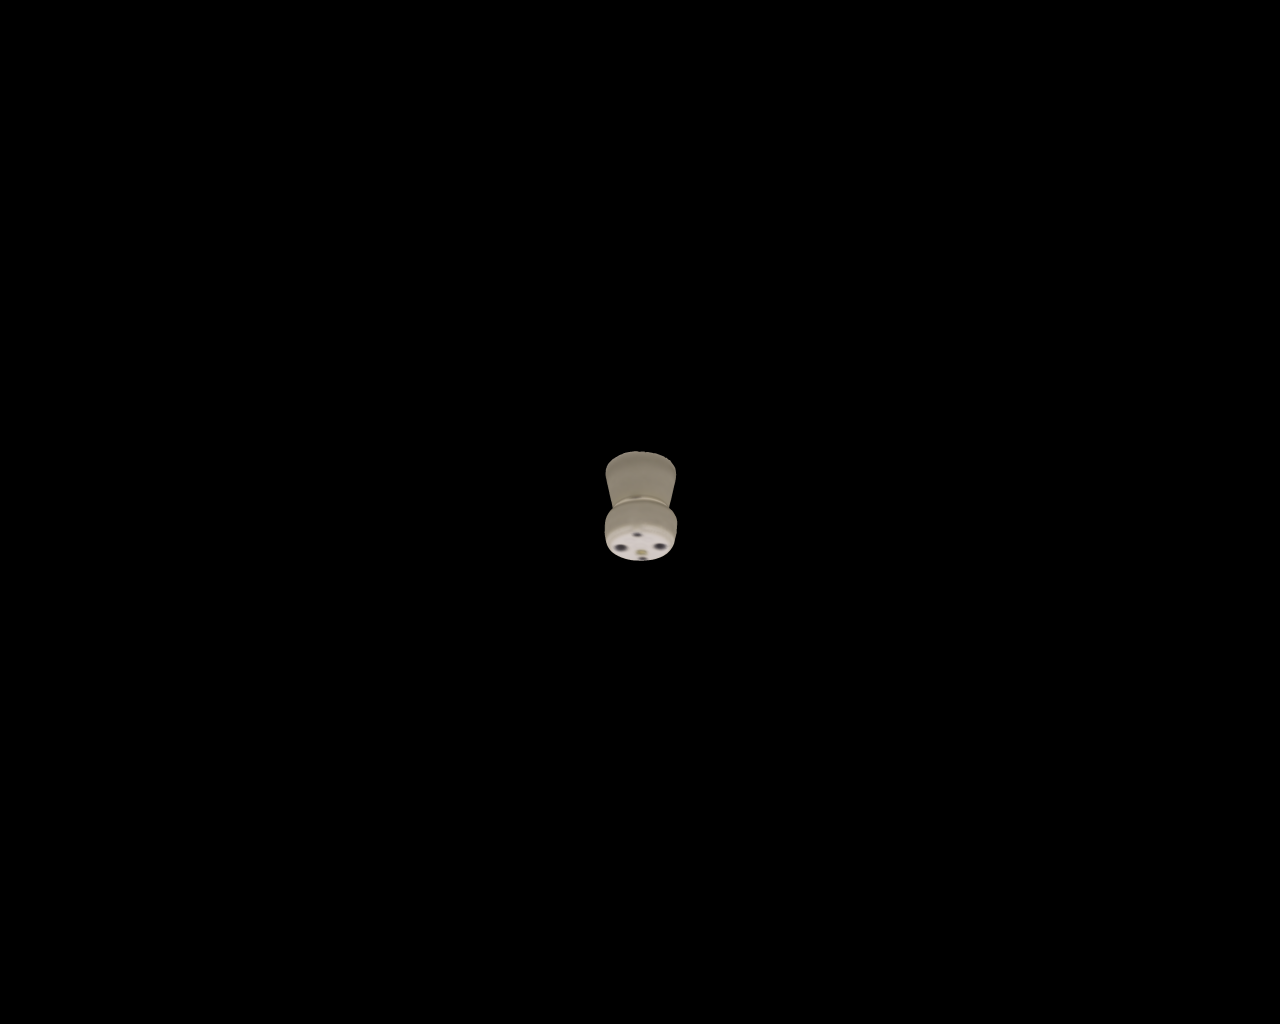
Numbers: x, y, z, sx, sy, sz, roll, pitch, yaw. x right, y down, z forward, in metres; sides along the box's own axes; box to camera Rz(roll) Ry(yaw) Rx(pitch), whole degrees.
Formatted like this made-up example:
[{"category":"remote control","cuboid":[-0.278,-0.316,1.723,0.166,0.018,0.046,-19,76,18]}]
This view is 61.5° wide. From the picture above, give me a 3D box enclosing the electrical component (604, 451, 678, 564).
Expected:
[{"category":"electrical component","cuboid":[0.001,-0.003,0.650,0.045,0.055,0.044,0,-32,0]}]
